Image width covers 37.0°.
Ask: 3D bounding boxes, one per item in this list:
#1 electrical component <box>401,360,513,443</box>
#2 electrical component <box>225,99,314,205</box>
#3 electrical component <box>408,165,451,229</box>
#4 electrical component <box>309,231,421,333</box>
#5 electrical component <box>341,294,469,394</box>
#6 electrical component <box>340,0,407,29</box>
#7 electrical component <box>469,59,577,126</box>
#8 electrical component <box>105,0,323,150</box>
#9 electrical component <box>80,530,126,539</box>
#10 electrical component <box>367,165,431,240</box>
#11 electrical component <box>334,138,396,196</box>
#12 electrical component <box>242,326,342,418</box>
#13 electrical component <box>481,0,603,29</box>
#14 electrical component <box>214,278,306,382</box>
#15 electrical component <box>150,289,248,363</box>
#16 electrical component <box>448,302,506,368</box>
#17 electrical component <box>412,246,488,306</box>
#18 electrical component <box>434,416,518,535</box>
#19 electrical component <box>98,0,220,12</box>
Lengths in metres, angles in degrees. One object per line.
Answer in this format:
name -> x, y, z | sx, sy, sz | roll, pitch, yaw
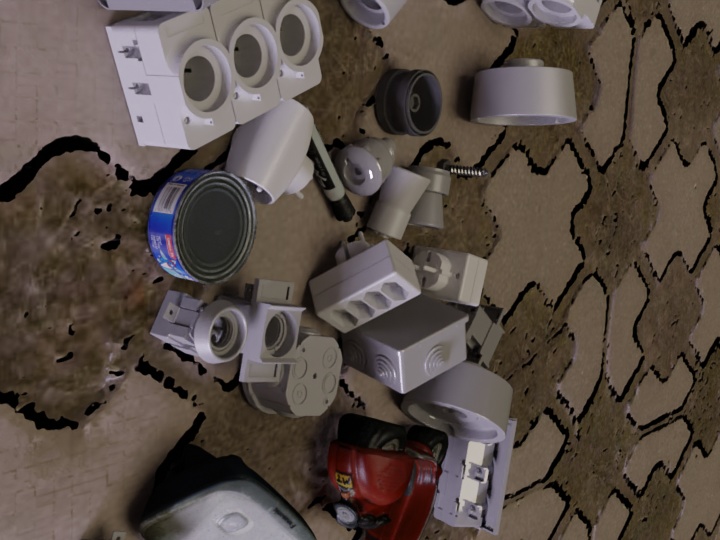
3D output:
electrical component -> 0.101, 0.124, 1.076 | 0.108, 0.108, 0.060 | 45, 57, -47
electrical component -> -0.063, -0.087, 0.862 | 0.079, 0.044, 0.077 | 45, 63, -47
electrical component -> 0.062, -0.069, 1.029 | 0.045, 0.045, 0.055 | 8, 91, -53
electrical component -> 0.000, 0.000, 0.948 | 0.047, 0.083, 0.075 | 38, 30, -49
electrical component -> 0.040, 0.064, 0.985 | 0.100, 0.100, 0.048 | -24, 122, -35
electrical component -> 0.015, -0.240, 0.921 | 0.047, 0.055, 0.055 | -59, 138, -20
electrical component -> 0.166, -0.181, 1.090 | 0.108, 0.108, 0.060 | -2, 93, -52
electrical component -> -0.098, -0.157, 0.786 | 0.150, 0.062, 0.089 | -37, 126, -42
electrical component -> -0.176, 0.224, 0.776 | 0.048, 0.055, 0.066 | 21, 81, -52
electrical component -> 0.033, -0.061, 0.990 | 0.044, 0.044, 0.065 | 15, 99, -53
electrical component -> 0.010, -0.098, 0.957 | 0.062, 0.048, 0.048 | -44, 131, -46
electrical component -> -0.057, 0.084, 0.904 | 0.080, 0.051, 0.080 | -16, 110, -50
electrical component -> 0.154, -0.302, 1.045 | 0.186, 0.105, 0.060 | 33, 71, -50
electrical component -> -0.083, 0.046, 0.851 | 0.042, 0.064, 0.081 | 8, 91, -52
electrical component -> -0.119, 0.044, 0.810 | 0.066, 0.055, 0.048 | 38, 68, -49
electrical component -> 0.115, 0.065, 1.130 | 0.063, 0.042, 0.081 | 50, 59, -43
electrical component -> 0.074, 0.002, 1.043 | 0.077, 0.066, 0.047 | 16, 85, -53
electrical component -> 0.121, 0.212, 1.152 | 0.063, 0.079, 0.121 | 9, 91, -31
electrical component -> -0.126, -0.213, 0.695 | 0.057, 0.113, 0.078 | -41, 128, -36
